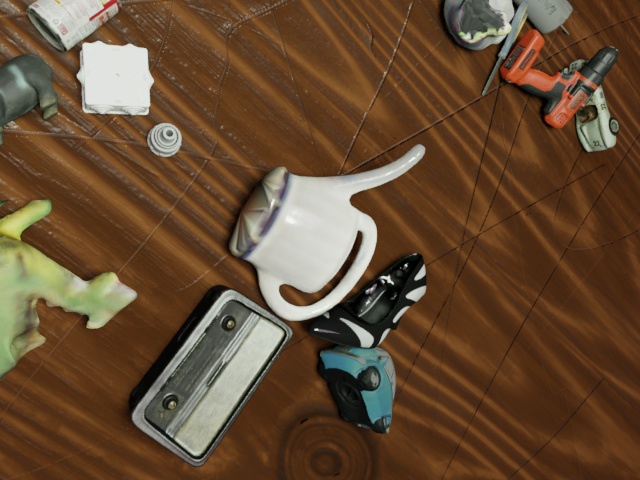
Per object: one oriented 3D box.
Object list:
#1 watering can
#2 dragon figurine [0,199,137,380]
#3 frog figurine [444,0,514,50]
[{"bbox_3d":[0.002,-0.040,0.797,0.222,0.347,0.105,29,3,-22],"label":"watering can"},{"bbox_3d":[-0.438,0.072,0.614,0.412,0.241,0.122,-8,9,-23],"label":"dragon figurine"},{"bbox_3d":[0.307,-0.441,0.994,0.137,0.120,0.163,33,35,-3],"label":"frog figurine"}]
